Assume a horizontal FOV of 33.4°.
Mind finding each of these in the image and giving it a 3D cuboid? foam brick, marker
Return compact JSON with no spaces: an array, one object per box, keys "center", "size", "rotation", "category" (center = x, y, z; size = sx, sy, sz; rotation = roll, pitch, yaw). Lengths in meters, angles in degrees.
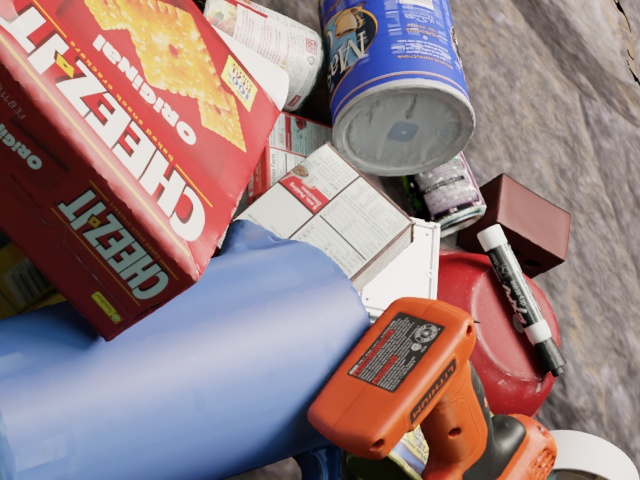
[{"center":[0.161,-0.009,0.888],"size":[0.078,0.053,0.051],"rotation":[27,54,-22],"category":"foam brick"},{"center":[0.152,0.046,0.798],"size":[0.020,0.020,0.121],"rotation":[-18,80,-41],"category":"marker"}]

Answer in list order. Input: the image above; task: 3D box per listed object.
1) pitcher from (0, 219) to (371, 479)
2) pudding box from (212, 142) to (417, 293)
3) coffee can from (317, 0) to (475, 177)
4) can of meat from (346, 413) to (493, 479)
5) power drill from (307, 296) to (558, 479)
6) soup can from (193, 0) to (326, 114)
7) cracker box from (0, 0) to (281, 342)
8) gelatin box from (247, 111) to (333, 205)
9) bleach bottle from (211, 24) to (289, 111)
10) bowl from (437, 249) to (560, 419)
[{"center":[-0.091,0.092,0.585],"size":[0.242,0.145,0.149],"rotation":[-13,39,-43],"category":"pitcher"},{"center":[-0.005,0.001,0.722],"size":[0.113,0.039,0.090],"rotation":[-42,74,-13],"category":"pudding box"},{"center":[0.054,-0.133,0.800],"size":[0.102,0.103,0.140],"rotation":[16,50,-30],"category":"coffee can"},{"center":[0.076,0.148,0.741],"size":[0.102,0.058,0.083],"rotation":[44,51,-10],"category":"can of meat"},{"center":[0.061,0.140,0.623],"size":[0.184,0.057,0.187],"rotation":[-51,134,-26],"category":"power drill"},{"center":[-0.055,-0.140,0.782],"size":[0.102,0.069,0.068],"rotation":[19,57,-29],"category":"soup can"},{"center":[-0.110,-0.074,0.566],"size":[0.164,0.072,0.213],"rotation":[50,24,-17],"category":"cracker box"},{"center":[-0.011,-0.052,0.796],"size":[0.089,0.030,0.073],"rotation":[13,61,-31],"category":"gelatin box"},{"center":[-0.150,-0.128,0.697],"size":[0.250,0.103,0.068],"rotation":[28,25,-15],"category":"bleach bottle"},{"center":[0.133,0.072,0.823],"size":[0.161,0.055,0.162],"rotation":[17,59,-30],"category":"bowl"}]
